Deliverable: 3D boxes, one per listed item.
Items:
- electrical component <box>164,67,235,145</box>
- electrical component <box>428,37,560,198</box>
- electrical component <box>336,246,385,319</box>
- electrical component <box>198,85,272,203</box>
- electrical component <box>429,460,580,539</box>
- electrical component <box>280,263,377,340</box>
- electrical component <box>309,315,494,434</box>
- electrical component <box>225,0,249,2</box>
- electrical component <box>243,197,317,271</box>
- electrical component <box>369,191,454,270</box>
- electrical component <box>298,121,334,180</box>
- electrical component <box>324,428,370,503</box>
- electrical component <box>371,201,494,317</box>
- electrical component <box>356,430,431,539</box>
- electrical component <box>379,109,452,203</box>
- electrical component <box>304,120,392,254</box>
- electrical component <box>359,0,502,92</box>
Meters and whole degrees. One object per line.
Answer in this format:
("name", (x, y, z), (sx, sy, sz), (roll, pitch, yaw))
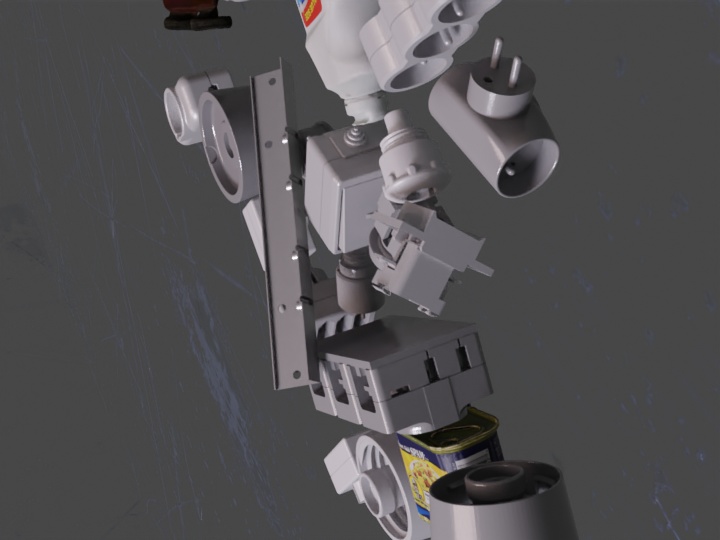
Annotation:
("electrical component", (-0.170, -0.171, 1.139), (0.053, 0.059, 0.095), (70, 158, 5))
("electrical component", (0.079, -0.095, 0.617), (0.077, 0.044, 0.079), (55, 153, 36))
("electrical component", (0.000, 0.000, 0.889), (0.040, 0.040, 0.078), (44, 145, 50))
("electrical component", (-0.105, -0.123, 1.019), (0.108, 0.060, 0.108), (50, 150, 43))
("electrical component", (0.094, 0.166, 0.720), (0.099, 0.099, 0.064), (-174, 74, -67))
("electrical component", (-0.039, 0.024, 0.944), (0.075, 0.083, 0.047), (58, 155, 30))
("electrical component", (0.025, 0.080, 0.825), (0.150, 0.089, 0.061), (0, 107, 67))
("electrical component", (-0.100, -0.266, 0.906), (0.080, 0.051, 0.080), (50, 149, 44))
("electrical component", (-0.072, -0.043, 1.020), (0.065, 0.047, 0.077), (70, 158, 6))
("electrical component", (0.034, -0.027, 0.781), (0.066, 0.048, 0.055), (60, 148, 27))
("electrical component", (-0.048, -0.096, 0.901), (0.048, 0.062, 0.048), (50, 150, 43))
("electrical component", (0.009, 0.195, 1.011), (0.075, 0.047, 0.083), (66, 158, 16))
("electrical component", (0.043, -0.006, 0.724), (0.063, 0.081, 0.042), (-64, 28, 1))
("electrical component", (0.035, 0.182, 0.921), (0.108, 0.060, 0.108), (50, 150, 43))
("electrical component", (0.033, -0.080, 0.743), (0.048, 0.048, 0.062), (129, 128, -65))
("electrical component", (-0.001, -0.065, 0.809), (0.061, 0.062, 0.096), (57, 156, 34))
("electrical component", (0.036, -0.170, 0.651), (0.073, 0.052, 0.138), (68, 158, 10))
